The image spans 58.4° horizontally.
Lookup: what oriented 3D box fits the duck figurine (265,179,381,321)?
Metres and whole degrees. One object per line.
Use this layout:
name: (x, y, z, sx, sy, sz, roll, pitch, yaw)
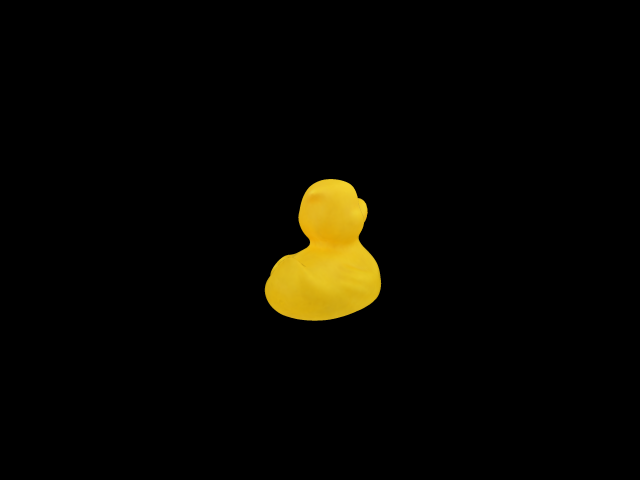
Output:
duck figurine: (0.004, 0.001, 0.400, 0.077, 0.086, 0.105, 11, 21, 30)
